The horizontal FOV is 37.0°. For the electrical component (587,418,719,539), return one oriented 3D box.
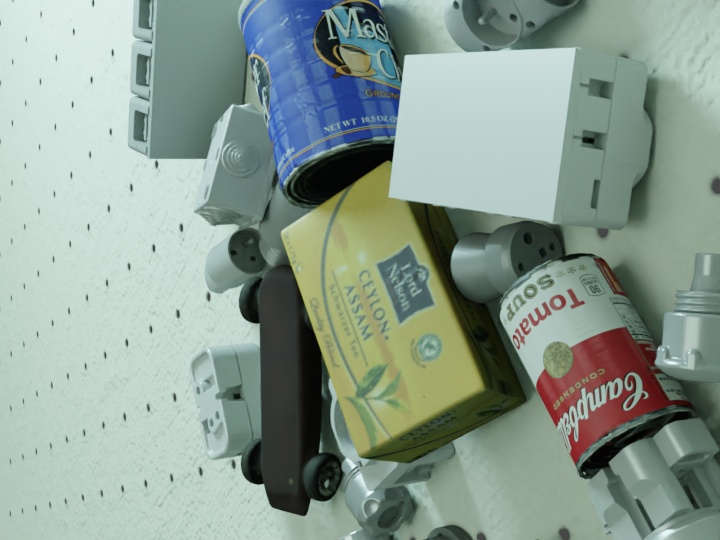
[{"bbox_3d":[0.156,0.120,0.539,0.078,0.058,0.057,-59,43,42],"label":"electrical component"}]

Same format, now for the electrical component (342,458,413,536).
[{"bbox_3d":[0.008,0.161,0.790,0.062,0.043,0.043,47,131,47],"label":"electrical component"}]

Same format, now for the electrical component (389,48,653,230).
[{"bbox_3d":[0.088,-0.076,0.616,0.150,0.062,0.089,15,100,56],"label":"electrical component"}]

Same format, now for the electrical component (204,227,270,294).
[{"bbox_3d":[-0.115,-0.006,0.970,0.081,0.043,0.043,-27,70,56],"label":"electrical component"}]

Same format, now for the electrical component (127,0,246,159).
[{"bbox_3d":[-0.158,-0.179,0.977,0.062,0.089,0.150,26,115,54],"label":"electrical component"}]

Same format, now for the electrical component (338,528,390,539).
[{"bbox_3d":[0.008,0.217,0.800,0.040,0.040,0.046,-48,59,49],"label":"electrical component"}]

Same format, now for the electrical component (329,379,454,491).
[{"bbox_3d":[0.017,0.104,0.758,0.050,0.056,0.089,-54,49,45],"label":"electrical component"}]

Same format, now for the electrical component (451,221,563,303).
[{"bbox_3d":[0.088,-0.004,0.645,0.055,0.045,0.045,-13,82,57],"label":"electrical component"}]

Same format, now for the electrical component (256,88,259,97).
[{"bbox_3d":[-0.051,-0.150,0.852,0.055,0.045,0.045,-6,88,58],"label":"electrical component"}]

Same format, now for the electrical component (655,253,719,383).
[{"bbox_3d":[0.169,0.023,0.521,0.048,0.048,0.062,4,89,58],"label":"electrical component"}]

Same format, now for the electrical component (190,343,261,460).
[{"bbox_3d":[-0.108,0.115,0.955,0.054,0.059,0.095,-37,62,53],"label":"electrical component"}]

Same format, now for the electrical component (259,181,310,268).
[{"bbox_3d":[-0.059,-0.036,0.877,0.043,0.043,0.081,63,141,33],"label":"electrical component"}]

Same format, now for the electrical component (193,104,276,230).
[{"bbox_3d":[-0.102,-0.085,0.894,0.100,0.048,0.099,170,114,-74],"label":"electrical component"}]

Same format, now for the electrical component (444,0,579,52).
[{"bbox_3d":[0.078,-0.173,0.626,0.079,0.044,0.077,52,149,-12],"label":"electrical component"}]
